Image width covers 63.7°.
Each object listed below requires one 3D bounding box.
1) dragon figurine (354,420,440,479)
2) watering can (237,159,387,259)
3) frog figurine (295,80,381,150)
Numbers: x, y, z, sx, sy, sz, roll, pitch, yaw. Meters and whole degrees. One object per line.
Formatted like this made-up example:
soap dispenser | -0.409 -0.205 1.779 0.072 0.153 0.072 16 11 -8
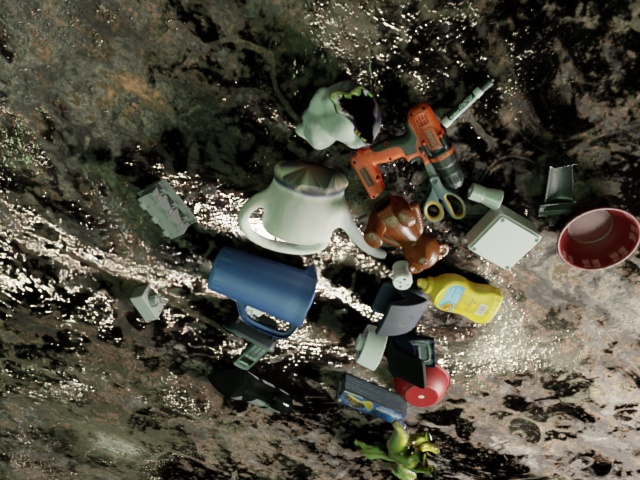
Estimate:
dragon figurine | 0.211 0.624 1.523 0.241 0.125 0.403 -16 -51 28
watering can | 0.003 -0.055 1.097 0.347 0.219 0.106 7 37 -14
frog figurine | 0.034 -0.228 0.985 0.136 0.124 0.158 32 -20 -24
